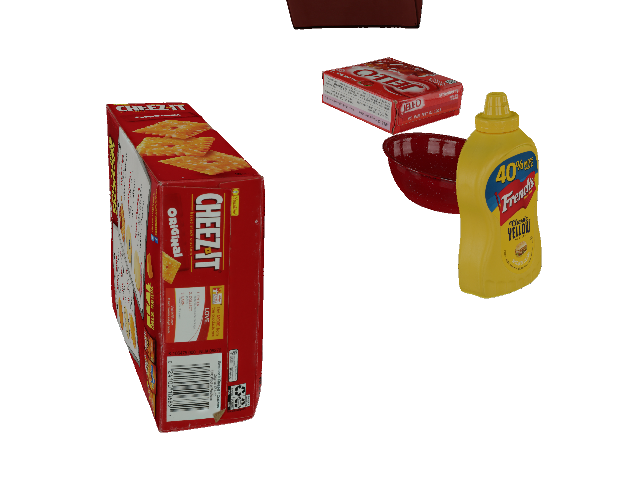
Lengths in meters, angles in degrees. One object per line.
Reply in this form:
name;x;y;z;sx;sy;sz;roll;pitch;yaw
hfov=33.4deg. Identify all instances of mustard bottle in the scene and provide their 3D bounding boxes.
mustard bottle;0.171;-0.047;1.025;0.096;0.192;0.058;-20;24;-36

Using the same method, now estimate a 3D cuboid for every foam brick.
foam brick;0.021;-0.160;0.624;0.078;0.053;0.051;2;-30;13

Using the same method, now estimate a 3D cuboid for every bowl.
bowl;0.147;-0.074;1.247;0.162;0.055;0.162;8;24;-4

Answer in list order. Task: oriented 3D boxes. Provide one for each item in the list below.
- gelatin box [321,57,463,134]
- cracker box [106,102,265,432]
gelatin box;0.056;-0.117;0.845;0.073;0.030;0.089;-19;33;-35
cracker box;-0.097;0.006;0.729;0.072;0.164;0.214;-4;20;-18
